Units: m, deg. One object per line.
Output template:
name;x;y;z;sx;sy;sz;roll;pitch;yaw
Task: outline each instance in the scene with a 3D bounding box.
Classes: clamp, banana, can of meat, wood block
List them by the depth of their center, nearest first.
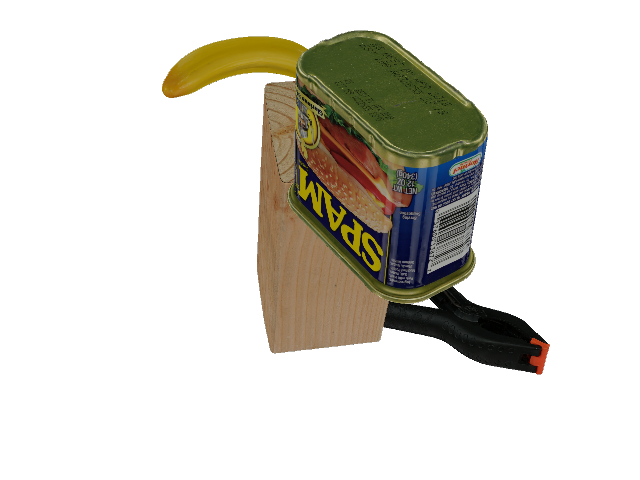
can of meat;0.029;-0.036;0.491;0.057;0.084;0.102;-24;49;-25
wood block;0.004;-0.013;0.775;0.090;0.090;0.206;-5;-37;-8
clamp;0.136;0.074;0.993;0.172;0.039;0.120;21;32;23
banana;-0.077;-0.180;1.097;0.197;0.070;0.037;-7;-40;-29
